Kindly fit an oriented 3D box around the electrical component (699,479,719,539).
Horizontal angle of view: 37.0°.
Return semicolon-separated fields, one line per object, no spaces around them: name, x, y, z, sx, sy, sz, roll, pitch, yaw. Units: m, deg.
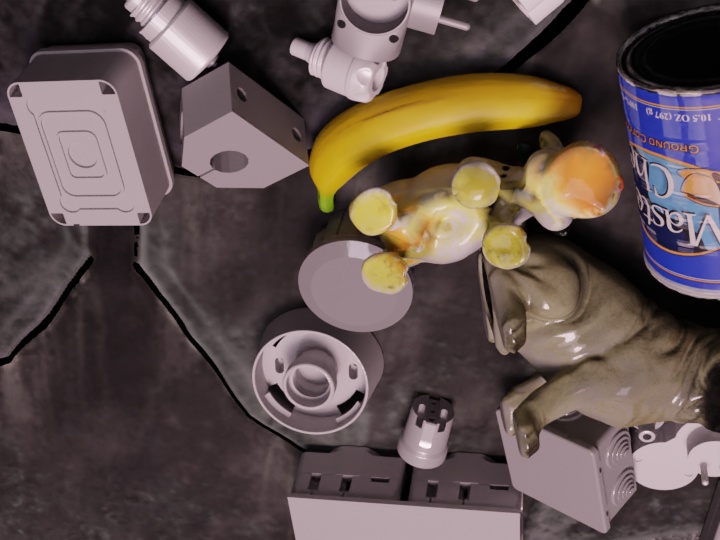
electrical component;0.302;0.223;0.850;0.047;0.075;0.083;7;128;7

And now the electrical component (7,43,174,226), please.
electrical component;-0.176;-0.091;0.720;0.078;0.057;0.113;0;127;12

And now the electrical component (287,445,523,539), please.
electrical component;0.042;0.209;0.905;0.186;0.060;0.105;2;128;11

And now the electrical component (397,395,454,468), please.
electrical component;0.053;0.128;0.854;0.040;0.040;0.046;13;123;2

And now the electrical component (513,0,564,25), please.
electrical component;0.100;-0.176;0.588;0.057;0.078;0.058;-39;113;13

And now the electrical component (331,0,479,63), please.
electrical component;0.029;-0.161;0.630;0.079;0.044;0.077;16;129;-1

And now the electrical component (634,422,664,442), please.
electrical component;0.208;0.099;0.783;0.035;0.061;0.035;6;129;8

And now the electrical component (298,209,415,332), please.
electrical component;0.000;0.000;0.757;0.080;0.051;0.080;6;128;8

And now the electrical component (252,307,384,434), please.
electrical component;-0.033;0.076;0.831;0.099;0.064;0.099;4;114;9

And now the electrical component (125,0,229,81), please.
electrical component;-0.118;-0.153;0.670;0.078;0.040;0.040;41;125;-19

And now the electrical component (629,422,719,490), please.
electrical component;0.257;0.125;0.784;0.052;0.073;0.138;41;125;-19

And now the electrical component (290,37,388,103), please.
electrical component;-0.015;-0.130;0.672;0.061;0.035;0.035;25;131;17

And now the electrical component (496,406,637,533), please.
electrical component;0.157;0.136;0.809;0.100;0.048;0.099;21;139;42
